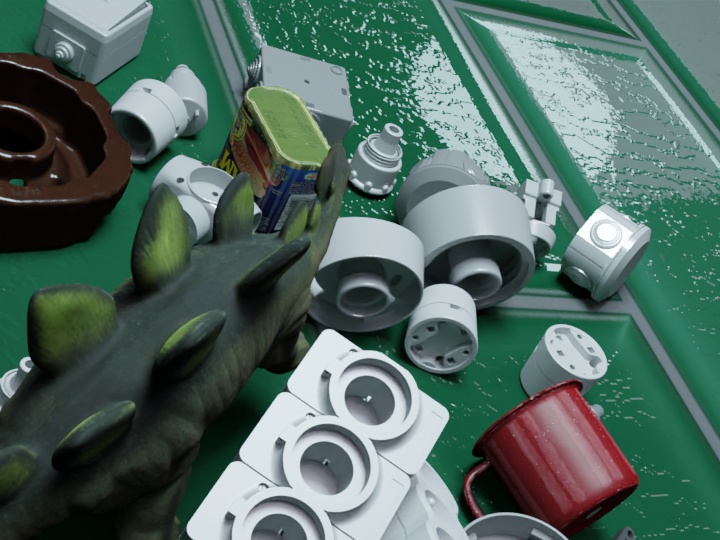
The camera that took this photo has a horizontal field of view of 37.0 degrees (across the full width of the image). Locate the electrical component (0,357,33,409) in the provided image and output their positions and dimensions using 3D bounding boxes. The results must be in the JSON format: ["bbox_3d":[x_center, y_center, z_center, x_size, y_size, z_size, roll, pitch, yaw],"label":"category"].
[{"bbox_3d":[-0.197,0.074,0.623,0.035,0.061,0.035,17,40,-15],"label":"electrical component"}]

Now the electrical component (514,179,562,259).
[{"bbox_3d":[0.155,-0.044,0.980,0.048,0.066,0.055,19,59,-13],"label":"electrical component"}]

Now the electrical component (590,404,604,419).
[{"bbox_3d":[0.168,0.118,0.825,0.035,0.035,0.061,46,39,20],"label":"electrical component"}]

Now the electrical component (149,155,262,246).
[{"bbox_3d":[-0.126,-0.041,0.810,0.077,0.044,0.079,36,39,8],"label":"electrical component"}]

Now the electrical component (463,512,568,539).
[{"bbox_3d":[0.096,0.205,0.679,0.099,0.064,0.099,7,43,-6],"label":"electrical component"}]

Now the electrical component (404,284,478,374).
[{"bbox_3d":[0.064,0.044,0.828,0.055,0.055,0.047,23,35,-8],"label":"electrical component"}]

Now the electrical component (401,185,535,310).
[{"bbox_3d":[0.089,-0.010,0.864,0.108,0.108,0.060,11,48,-22],"label":"electrical component"}]

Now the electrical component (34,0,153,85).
[{"bbox_3d":[-0.229,-0.206,0.916,0.062,0.061,0.096,31,38,2],"label":"electrical component"}]

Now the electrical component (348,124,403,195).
[{"bbox_3d":[0.018,-0.101,0.953,0.048,0.062,0.048,18,39,-15],"label":"electrical component"}]

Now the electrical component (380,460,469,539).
[{"bbox_3d":[0.023,0.171,0.648,0.052,0.074,0.138,48,7,-16],"label":"electrical component"}]

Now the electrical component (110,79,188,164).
[{"bbox_3d":[-0.173,-0.117,0.859,0.055,0.055,0.047,30,42,1],"label":"electrical component"}]

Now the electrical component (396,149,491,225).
[{"bbox_3d":[0.074,-0.061,0.932,0.080,0.080,0.051,27,33,-3],"label":"electrical component"}]

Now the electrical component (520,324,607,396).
[{"bbox_3d":[0.160,0.079,0.853,0.055,0.047,0.055,17,40,-15],"label":"electrical component"}]

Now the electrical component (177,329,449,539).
[{"bbox_3d":[-0.025,0.119,0.607,0.089,0.061,0.150,35,56,1],"label":"electrical component"}]

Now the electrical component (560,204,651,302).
[{"bbox_3d":[0.223,-0.015,0.974,0.051,0.080,0.080,37,38,19],"label":"electrical component"}]

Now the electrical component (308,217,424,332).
[{"bbox_3d":[0.000,0.000,0.805,0.099,0.099,0.064,13,47,-20],"label":"electrical component"}]

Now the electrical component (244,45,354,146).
[{"bbox_3d":[-0.056,-0.153,0.976,0.100,0.048,0.099,13,42,-19],"label":"electrical component"}]

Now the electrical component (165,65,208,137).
[{"bbox_3d":[-0.151,-0.148,0.917,0.040,0.040,0.078,12,41,-21],"label":"electrical component"}]
